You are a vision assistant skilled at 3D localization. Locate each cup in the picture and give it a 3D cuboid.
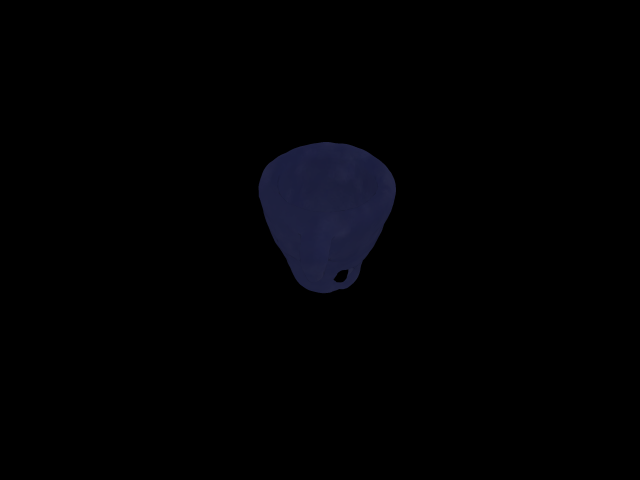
[{"bbox_3d":[0.004,0.001,0.400,0.091,0.095,0.118,4,43,5],"label":"cup"}]
